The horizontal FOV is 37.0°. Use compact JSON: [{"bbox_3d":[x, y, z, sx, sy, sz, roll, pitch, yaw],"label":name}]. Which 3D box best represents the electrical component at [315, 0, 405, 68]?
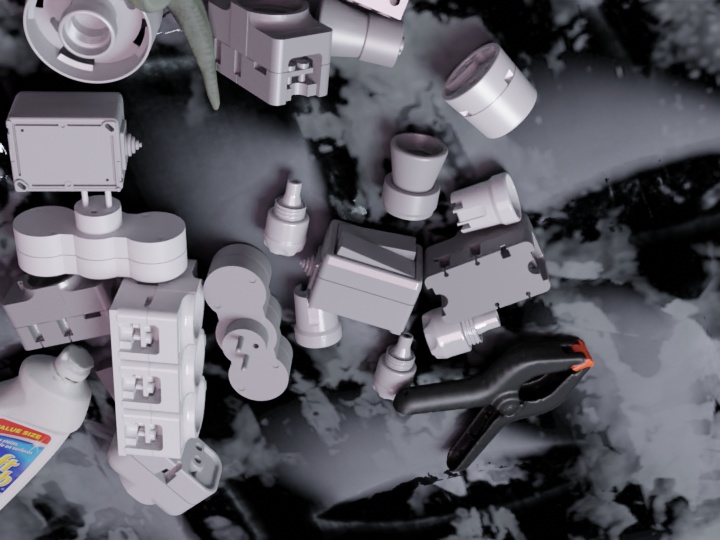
[{"bbox_3d":[-0.001,-0.170,0.778,0.065,0.044,0.044,12,122,-9],"label":"electrical component"}]

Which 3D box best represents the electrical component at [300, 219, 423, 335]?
[{"bbox_3d":[0.000,0.000,0.869,0.096,0.061,0.061,17,121,-7],"label":"electrical component"}]

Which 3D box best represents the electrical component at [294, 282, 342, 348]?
[{"bbox_3d":[-0.037,0.037,0.909,0.040,0.040,0.046,-3,115,5],"label":"electrical component"}]

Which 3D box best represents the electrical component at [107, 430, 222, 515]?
[{"bbox_3d":[-0.183,0.178,0.995,0.059,0.053,0.095,-35,113,22],"label":"electrical component"}]

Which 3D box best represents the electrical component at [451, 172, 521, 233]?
[{"bbox_3d":[0.099,-0.052,0.846,0.046,0.040,0.040,-16,119,19],"label":"electrical component"}]

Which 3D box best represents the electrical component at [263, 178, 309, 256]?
[{"bbox_3d":[-0.057,-0.044,0.862,0.035,0.035,0.061,11,119,-3],"label":"electrical component"}]

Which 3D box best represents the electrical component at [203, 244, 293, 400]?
[{"bbox_3d":[-0.095,0.055,0.902,0.052,0.073,0.138,-7,121,8],"label":"electrical component"}]

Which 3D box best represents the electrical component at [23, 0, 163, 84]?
[{"bbox_3d":[-0.194,-0.188,0.779,0.099,0.064,0.099,-1,135,-1],"label":"electrical component"}]

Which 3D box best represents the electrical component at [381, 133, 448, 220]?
[{"bbox_3d":[0.042,-0.072,0.833,0.045,0.045,0.055,8,122,-2],"label":"electrical component"}]

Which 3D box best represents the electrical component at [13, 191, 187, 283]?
[{"bbox_3d":[-0.210,-0.036,0.866,0.138,0.052,0.073,3,122,1],"label":"electrical component"}]

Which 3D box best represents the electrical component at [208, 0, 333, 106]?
[{"bbox_3d":[-0.065,-0.161,0.755,0.050,0.089,0.055,-19,130,-35],"label":"electrical component"}]

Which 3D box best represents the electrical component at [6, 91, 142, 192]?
[{"bbox_3d":[-0.216,-0.100,0.826,0.096,0.061,0.061,-1,123,-7],"label":"electrical component"}]

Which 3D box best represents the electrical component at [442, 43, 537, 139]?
[{"bbox_3d":[0.096,-0.130,0.789,0.055,0.055,0.047,-39,116,23],"label":"electrical component"}]

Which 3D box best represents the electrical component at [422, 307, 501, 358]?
[{"bbox_3d":[0.086,0.048,0.905,0.062,0.043,0.043,-18,119,12],"label":"electrical component"}]

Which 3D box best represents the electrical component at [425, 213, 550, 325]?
[{"bbox_3d":[0.101,-0.003,0.865,0.089,0.055,0.050,-21,118,15],"label":"electrical component"}]

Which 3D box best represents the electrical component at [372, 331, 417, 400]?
[{"bbox_3d":[0.033,0.081,0.934,0.035,0.035,0.061,13,119,-4],"label":"electrical component"}]

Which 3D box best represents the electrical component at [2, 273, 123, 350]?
[{"bbox_3d":[-0.247,0.024,0.906,0.089,0.050,0.055,-11,120,10],"label":"electrical component"}]

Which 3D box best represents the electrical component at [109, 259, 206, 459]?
[{"bbox_3d":[-0.166,0.074,0.909,0.062,0.089,0.150,5,122,0],"label":"electrical component"}]
